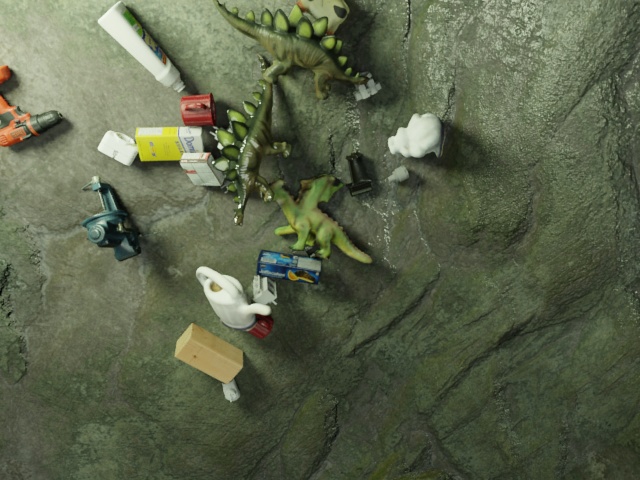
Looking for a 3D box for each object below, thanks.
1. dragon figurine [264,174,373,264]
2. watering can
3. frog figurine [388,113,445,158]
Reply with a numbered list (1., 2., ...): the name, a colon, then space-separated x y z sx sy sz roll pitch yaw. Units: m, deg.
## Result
1. dragon figurine: 0.005 -0.080 1.581 0.409 0.123 0.241 14 101 -17
2. watering can: -0.249 0.197 1.553 0.105 0.351 0.219 -44 140 -25
3. frog figurine: 0.285 -0.309 1.526 0.159 0.121 0.139 2 80 -1
